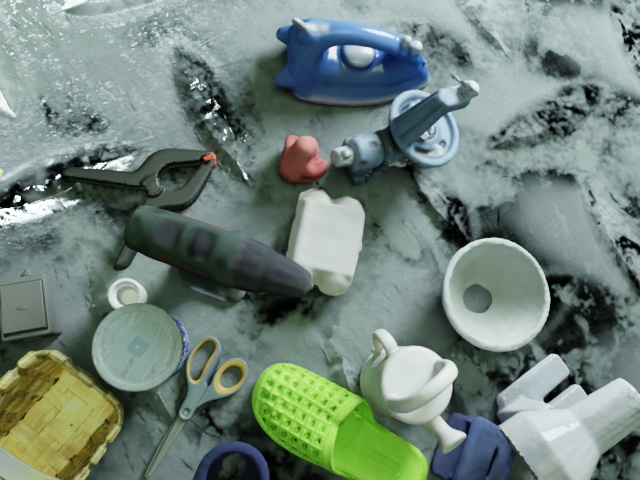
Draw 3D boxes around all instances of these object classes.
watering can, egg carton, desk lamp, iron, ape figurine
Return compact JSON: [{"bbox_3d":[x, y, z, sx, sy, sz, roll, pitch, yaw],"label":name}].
[{"bbox_3d":[0.129,0.196,0.758,0.173,0.194,0.101,36,76,-2],"label":"watering can"},{"bbox_3d":[0.008,0.003,0.837,0.107,0.069,0.150,12,78,-7],"label":"egg carton"},{"bbox_3d":[0.322,0.246,0.773,0.203,0.213,0.118,-34,87,-14],"label":"desk lamp"},{"bbox_3d":[0.064,-0.282,0.863,0.258,0.141,0.119,2,79,-10],"label":"iron"},{"bbox_3d":[-0.025,-0.124,0.843,0.076,0.092,0.078,-29,86,-14],"label":"ape figurine"}]

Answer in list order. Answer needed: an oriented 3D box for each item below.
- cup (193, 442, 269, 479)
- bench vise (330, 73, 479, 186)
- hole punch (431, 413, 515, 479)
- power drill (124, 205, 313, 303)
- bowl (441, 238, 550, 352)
[{"bbox_3d":[-0.127,0.308,0.743,0.118,0.095,0.092,-11,82,-12],"label":"cup"},{"bbox_3d":[0.127,-0.144,0.808,0.208,0.219,0.121,-38,88,-14],"label":"bench vise"},{"bbox_3d":[0.227,0.307,0.808,0.101,0.091,0.109,25,76,-4],"label":"hole punch"},{"bbox_3d":[-0.128,0.028,0.737,0.230,0.208,0.076,20,77,-6],"label":"power drill"},{"bbox_3d":[0.251,0.084,0.862,0.167,0.074,0.167,2,79,-10],"label":"bowl"}]
